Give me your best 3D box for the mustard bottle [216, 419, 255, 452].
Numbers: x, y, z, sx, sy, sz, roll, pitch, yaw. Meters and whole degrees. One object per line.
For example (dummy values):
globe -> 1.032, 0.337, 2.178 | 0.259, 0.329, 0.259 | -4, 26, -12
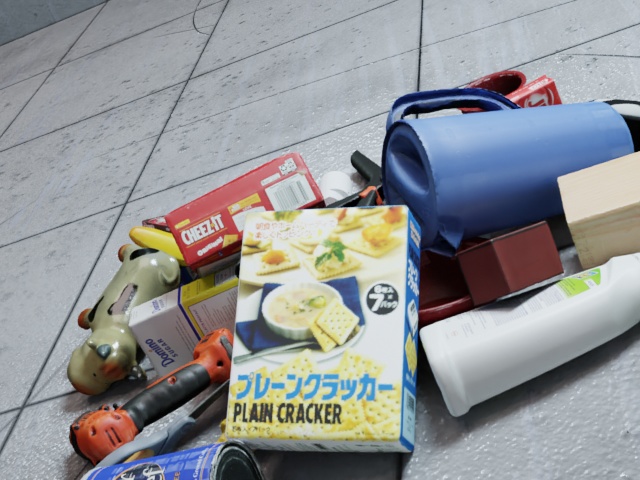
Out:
mustard bottle -> -0.030, 0.145, 1.043 | 0.191, 0.058, 0.096 | -42, 30, -27

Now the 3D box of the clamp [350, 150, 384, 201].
clamp -> 0.105, -0.076, 1.337 | 0.165, 0.036, 0.210 | -17, 30, 19

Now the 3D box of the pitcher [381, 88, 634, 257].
pitcher -> 0.190, -0.083, 1.099 | 0.242, 0.149, 0.145 | -11, 16, -18

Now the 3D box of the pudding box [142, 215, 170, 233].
pudding box -> -0.168, -0.018, 1.434 | 0.113, 0.039, 0.090 | -14, 15, -39

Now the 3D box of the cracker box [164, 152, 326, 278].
cracker box -> -0.074, -0.015, 1.229 | 0.164, 0.072, 0.213 | -27, -11, -1

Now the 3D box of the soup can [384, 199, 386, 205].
soup can -> 0.130, -0.055, 1.244 | 0.102, 0.068, 0.069 | -42, 31, -27

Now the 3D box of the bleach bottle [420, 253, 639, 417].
bleach bottle -> 0.217, 0.071, 0.946 | 0.251, 0.068, 0.102 | -22, 15, 5

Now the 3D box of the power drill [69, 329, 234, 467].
power drill -> -0.171, 0.166, 1.103 | 0.187, 0.057, 0.185 | -33, 5, -22

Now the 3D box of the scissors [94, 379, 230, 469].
scissors -> -0.135, 0.192, 1.028 | 0.201, 0.096, 0.016 | -32, 54, -21

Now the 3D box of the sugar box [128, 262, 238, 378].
sugar box -> -0.113, 0.086, 1.182 | 0.176, 0.093, 0.048 | -22, 27, 8

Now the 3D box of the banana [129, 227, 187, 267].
banana -> -0.140, 0.003, 1.356 | 0.197, 0.069, 0.037 | -9, 13, -10

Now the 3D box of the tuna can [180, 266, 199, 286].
tuna can -> -0.201, 0.047, 1.395 | 0.086, 0.033, 0.086 | -21, 27, 11

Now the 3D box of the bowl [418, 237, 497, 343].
bowl -> 0.115, 0.056, 1.061 | 0.162, 0.055, 0.162 | -15, 22, 6

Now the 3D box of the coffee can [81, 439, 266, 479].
coffee can -> -0.127, 0.235, 0.919 | 0.140, 0.103, 0.102 | -16, 29, 21

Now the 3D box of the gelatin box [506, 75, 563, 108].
gelatin box -> 0.253, -0.139, 1.260 | 0.073, 0.089, 0.030 | -28, 26, -2

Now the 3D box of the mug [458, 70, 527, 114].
mug -> 0.217, -0.154, 1.328 | 0.093, 0.081, 0.117 | -34, 28, -14

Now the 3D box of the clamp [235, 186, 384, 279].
clamp -> -0.007, 0.001, 1.111 | 0.120, 0.039, 0.171 | 13, 43, 45

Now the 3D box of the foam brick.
foam brick -> 0.173, 0.022, 0.973 | 0.078, 0.051, 0.053 | -17, -6, -36

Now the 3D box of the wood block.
wood block -> 0.339, -0.034, 0.999 | 0.206, 0.090, 0.090 | -18, 28, 16
